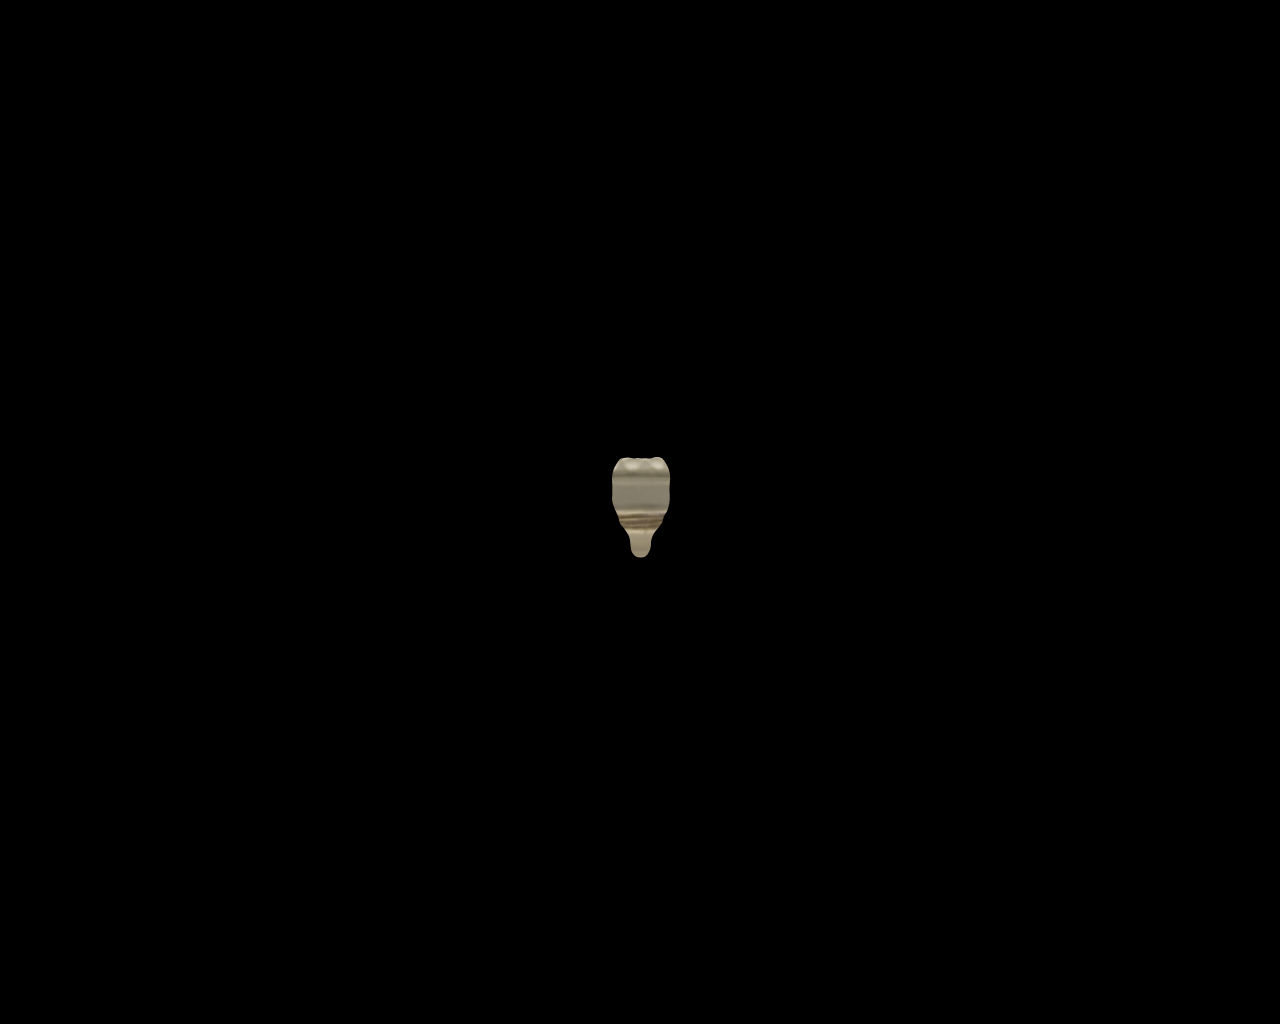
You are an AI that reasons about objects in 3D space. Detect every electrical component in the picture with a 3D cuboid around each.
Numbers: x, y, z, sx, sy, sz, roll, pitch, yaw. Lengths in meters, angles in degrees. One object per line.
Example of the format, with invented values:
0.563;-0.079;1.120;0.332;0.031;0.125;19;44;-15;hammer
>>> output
0.001;-0.003;0.650;0.035;0.061;0.035;0;0;0;electrical component
